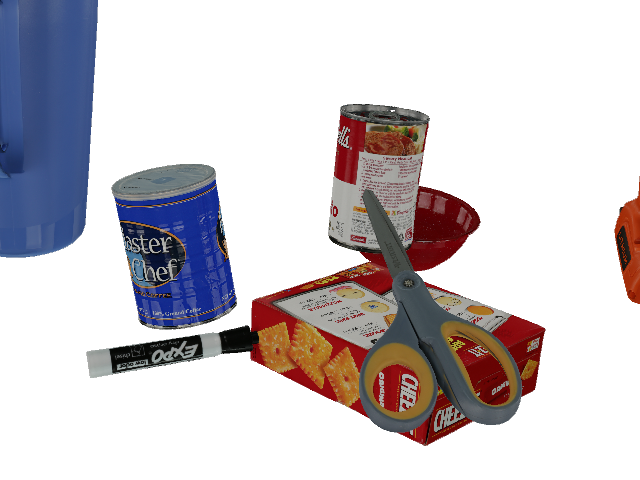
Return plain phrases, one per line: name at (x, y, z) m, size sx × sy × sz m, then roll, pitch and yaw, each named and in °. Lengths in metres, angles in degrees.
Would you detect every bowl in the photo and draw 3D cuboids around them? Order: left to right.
bowl at (0.092, -0.010, 1.181) m, size 0.162 × 0.055 × 0.162 m, roll 5°, pitch 25°, yaw -3°

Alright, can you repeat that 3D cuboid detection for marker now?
marker at (-0.103, 0.078, 0.752) m, size 0.121 × 0.020 × 0.020 m, roll -8°, pitch 2°, yaw -14°

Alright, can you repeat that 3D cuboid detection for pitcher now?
pitcher at (-0.239, -0.109, 0.826) m, size 0.145 × 0.243 × 0.148 m, roll 25°, pitch 31°, yaw 35°

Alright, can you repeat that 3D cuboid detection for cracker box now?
cracker box at (0.066, 0.095, 0.967) m, size 0.214 × 0.072 × 0.163 m, roll 21°, pitch 26°, yaw 41°

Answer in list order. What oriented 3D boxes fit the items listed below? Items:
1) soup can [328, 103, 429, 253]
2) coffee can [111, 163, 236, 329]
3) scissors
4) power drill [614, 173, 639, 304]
soup can at (0.044, -0.048, 0.814) m, size 0.068 × 0.102 × 0.068 m, roll 5°, pitch 16°, yaw -2°
coffee can at (-0.144, 0.004, 1.065) m, size 0.103 × 0.140 × 0.103 m, roll -7°, pitch 18°, yaw 2°
scissors at (0.039, 0.041, 0.628) m, size 0.096 × 0.016 × 0.202 m, roll -23°, pitch 45°, yaw -18°
power drill at (0.250, -0.046, 0.743) m, size 0.057 × 0.188 × 0.184 m, roll 4°, pitch 38°, yaw 8°
